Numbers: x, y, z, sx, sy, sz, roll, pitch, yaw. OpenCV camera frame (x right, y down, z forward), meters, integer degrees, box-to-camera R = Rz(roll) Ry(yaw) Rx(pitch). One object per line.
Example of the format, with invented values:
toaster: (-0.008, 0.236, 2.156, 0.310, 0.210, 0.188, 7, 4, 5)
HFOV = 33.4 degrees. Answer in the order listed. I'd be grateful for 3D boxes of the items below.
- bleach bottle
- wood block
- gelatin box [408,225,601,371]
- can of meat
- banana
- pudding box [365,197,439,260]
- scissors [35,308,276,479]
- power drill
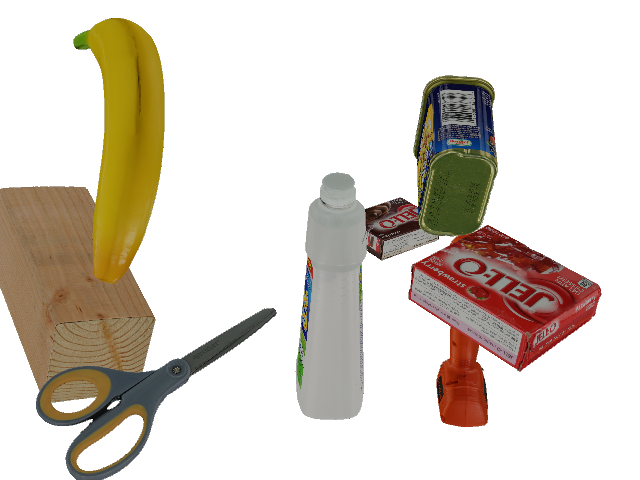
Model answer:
bleach bottle: (0.012, 0.046, 0.991, 0.068, 0.251, 0.102, 0, 36, -2)
wood block: (-0.235, 0.043, 0.989, 0.090, 0.091, 0.206, -3, 36, -31)
gelatin box: (0.109, 0.031, 0.639, 0.073, 0.030, 0.089, -26, 44, -37)
can of meat: (0.107, -0.065, 0.849, 0.057, 0.084, 0.102, 4, -40, -1)
banana: (-0.119, -0.071, 0.650, 0.037, 0.198, 0.070, 11, -39, -29)
pudding box: (0.104, -0.018, 1.548, 0.113, 0.039, 0.090, -21, 35, -31)
scissors: (-0.128, 0.094, 0.801, 0.096, 0.201, 0.016, 32, -35, 13)
power drill: (0.162, 0.106, 1.161, 0.057, 0.188, 0.184, 4, 25, 4)
